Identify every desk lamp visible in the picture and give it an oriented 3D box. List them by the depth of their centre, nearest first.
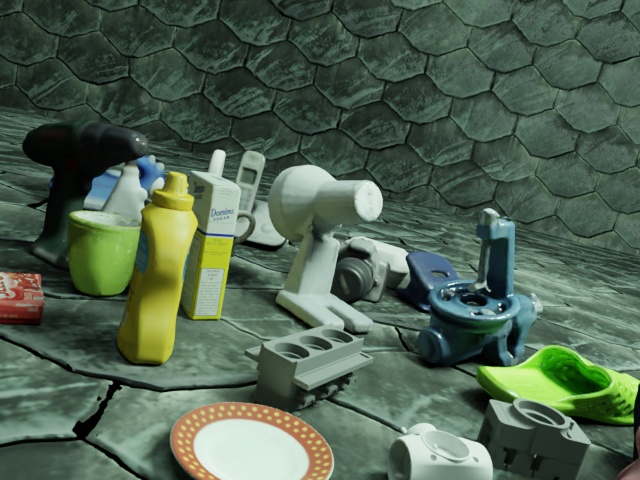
[{"bbox_3d":[0.008,0.003,0.851,0.118,0.213,0.202,4,15,-40],"label":"desk lamp"}]

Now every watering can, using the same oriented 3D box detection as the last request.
[{"bbox_3d":[-0.192,-0.053,0.930,0.173,0.194,0.100,8,13,-28],"label":"watering can"}]

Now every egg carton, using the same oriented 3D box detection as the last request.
[{"bbox_3d":[0.110,0.042,1.148,0.150,0.069,0.107,17,12,15],"label":"egg carton"}]

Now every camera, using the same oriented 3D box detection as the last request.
[{"bbox_3d":[0.041,0.048,0.960,0.143,0.101,0.137,16,12,11],"label":"camera"}]

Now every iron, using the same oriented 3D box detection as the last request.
[{"bbox_3d":[-0.409,-0.130,1.177,0.259,0.141,0.118,8,13,-26],"label":"iron"}]

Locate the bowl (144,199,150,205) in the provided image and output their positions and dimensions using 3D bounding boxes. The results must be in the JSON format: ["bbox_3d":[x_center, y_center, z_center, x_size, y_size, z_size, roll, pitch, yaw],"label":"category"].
[{"bbox_3d":[-0.257,-0.039,1.089,0.167,0.075,0.167,13,11,-2],"label":"bowl"}]

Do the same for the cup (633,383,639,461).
[{"bbox_3d":[0.362,0.206,0.594,0.118,0.095,0.091,3,16,-43],"label":"cup"}]

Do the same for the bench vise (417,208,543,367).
[{"bbox_3d":[0.236,0.066,0.805,0.121,0.220,0.208,22,14,36],"label":"bench vise"}]

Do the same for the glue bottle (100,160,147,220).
[{"bbox_3d":[-0.294,-0.054,0.866,0.078,0.173,0.037,9,12,-21],"label":"glue bottle"}]

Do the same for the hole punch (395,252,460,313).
[{"bbox_3d":[0.210,0.078,1.044,0.109,0.091,0.100,7,13,-32],"label":"hole punch"}]

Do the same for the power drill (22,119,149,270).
[{"bbox_3d":[-0.337,-0.070,0.805,0.228,0.208,0.076,20,13,28],"label":"power drill"}]

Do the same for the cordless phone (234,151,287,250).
[{"bbox_3d":[-0.120,-0.082,1.180,0.147,0.185,0.094,14,11,3],"label":"cordless phone"}]

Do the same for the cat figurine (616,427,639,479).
[{"bbox_3d":[0.332,0.208,0.494,0.127,0.118,0.067,21,13,31],"label":"cat figurine"}]
